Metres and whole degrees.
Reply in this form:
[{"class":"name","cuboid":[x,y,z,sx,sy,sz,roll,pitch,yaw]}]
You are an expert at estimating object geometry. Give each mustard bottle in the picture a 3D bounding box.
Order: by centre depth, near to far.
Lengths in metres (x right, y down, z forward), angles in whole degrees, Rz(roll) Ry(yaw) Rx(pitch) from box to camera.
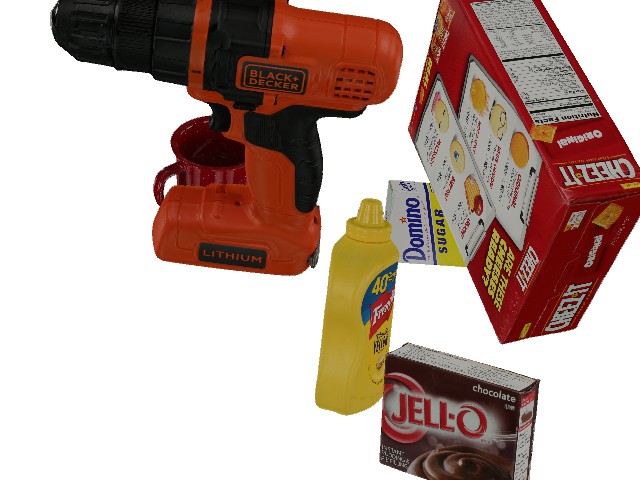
[{"class":"mustard bottle","cuboid":[0.037,0.056,0.974,0.058,0.192,0.096,13,19,25]}]

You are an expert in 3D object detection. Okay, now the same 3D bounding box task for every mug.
[{"class":"mug","cuboid":[-0.113,-0.062,1.063,0.117,0.081,0.093,-24,48,-30]}]

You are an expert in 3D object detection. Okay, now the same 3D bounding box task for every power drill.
[{"class":"power drill","cuboid":[-0.058,-0.060,0.612,0.184,0.057,0.188,8,-39,-3]}]

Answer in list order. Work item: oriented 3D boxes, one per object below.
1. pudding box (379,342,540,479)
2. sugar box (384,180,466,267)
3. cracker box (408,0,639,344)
[{"class":"pudding box","cuboid":[0.100,0.132,0.780,0.114,0.090,0.039,12,19,31]},{"class":"sugar box","cuboid":[0.164,-0.017,1.256,0.176,0.093,0.048,2,23,-4]},{"class":"cracker box","cuboid":[0.139,-0.061,0.764,0.072,0.214,0.164,-10,-35,-15]}]
